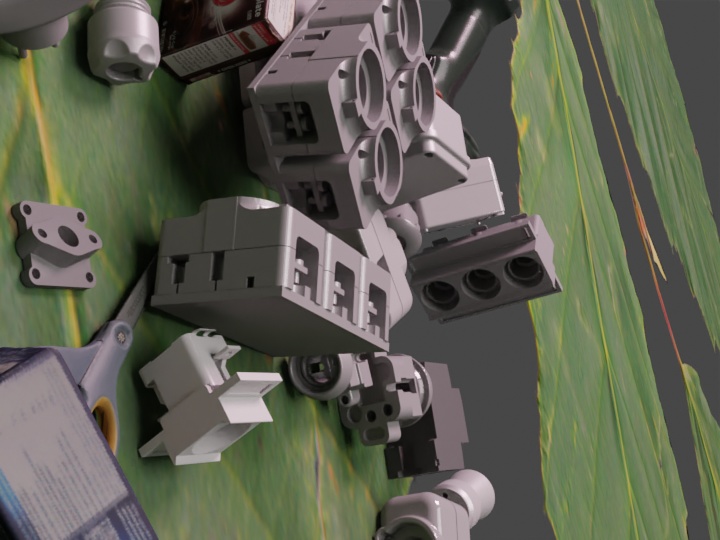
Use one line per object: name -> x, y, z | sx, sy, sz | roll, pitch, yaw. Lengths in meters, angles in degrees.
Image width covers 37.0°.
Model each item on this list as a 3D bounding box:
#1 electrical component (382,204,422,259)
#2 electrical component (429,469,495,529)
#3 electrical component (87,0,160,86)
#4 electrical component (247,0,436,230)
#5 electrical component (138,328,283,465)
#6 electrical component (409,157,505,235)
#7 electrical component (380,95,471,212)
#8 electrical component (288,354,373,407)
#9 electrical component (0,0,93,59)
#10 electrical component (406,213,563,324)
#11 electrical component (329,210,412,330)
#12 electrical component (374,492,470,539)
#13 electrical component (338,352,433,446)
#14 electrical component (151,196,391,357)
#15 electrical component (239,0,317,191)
electrical component -> 0.029, -0.041, 0.927 | 0.048, 0.048, 0.062 | 54, 24, -34
electrical component -> 0.083, 0.196, 0.904 | 0.055, 0.045, 0.045 | -10, 85, -62
electrical component -> -0.145, -0.148, 0.657 | 0.043, 0.043, 0.062 | 25, 54, -56
electrical component -> -0.001, -0.119, 0.725 | 0.186, 0.060, 0.105 | -64, 147, -50
electrical component -> -0.091, 0.072, 0.617 | 0.042, 0.081, 0.063 | 14, 42, -60
electrical component -> 0.083, -0.069, 0.973 | 0.062, 0.096, 0.061 | 157, -80, -72
electrical component -> 0.024, -0.092, 0.867 | 0.078, 0.113, 0.057 | 28, 50, -55
electrical component -> -0.022, 0.068, 0.774 | 0.055, 0.048, 0.066 | 0, 76, -69
electrical component -> -0.178, -0.145, 0.575 | 0.044, 0.077, 0.079 | 53, -24, 25
electrical component -> 0.113, -0.004, 0.979 | 0.078, 0.121, 0.063 | 59, 29, -28
electrical component -> 0.000, 0.000, 0.839 | 0.059, 0.054, 0.095 | -37, 109, -61
electrical component -> 0.048, 0.220, 0.815 | 0.059, 0.054, 0.095 | 36, 46, -51
electrical component -> 0.020, 0.093, 0.826 | 0.057, 0.058, 0.078 | 7, 70, -58
electrical component -> -0.050, 0.008, 0.681 | 0.150, 0.089, 0.061 | 33, 56, -60
electrical component -> -0.047, -0.139, 0.814 | 0.089, 0.062, 0.150 | 20, 59, -58
